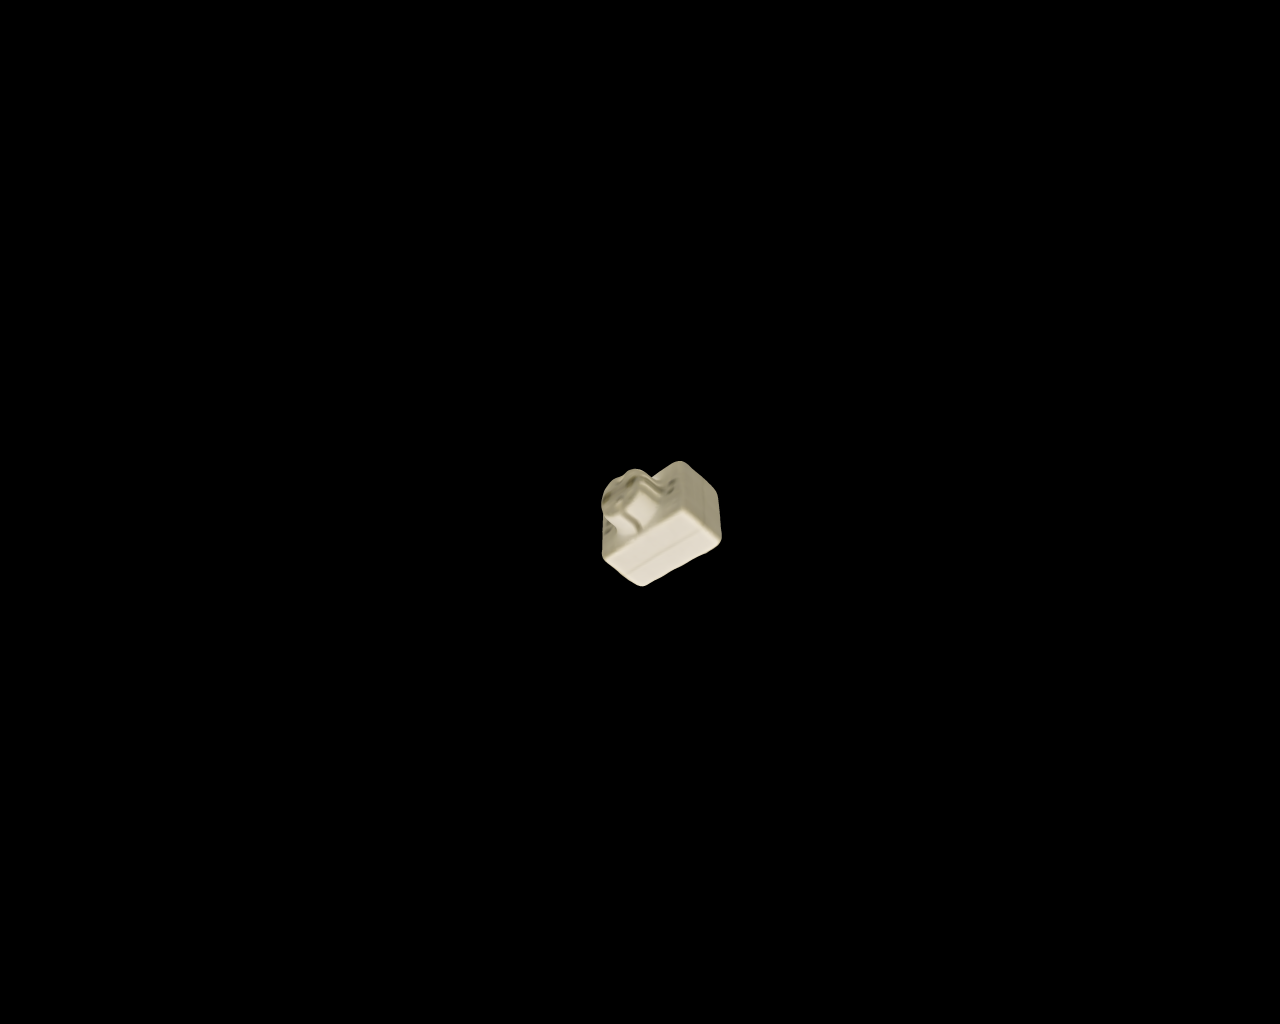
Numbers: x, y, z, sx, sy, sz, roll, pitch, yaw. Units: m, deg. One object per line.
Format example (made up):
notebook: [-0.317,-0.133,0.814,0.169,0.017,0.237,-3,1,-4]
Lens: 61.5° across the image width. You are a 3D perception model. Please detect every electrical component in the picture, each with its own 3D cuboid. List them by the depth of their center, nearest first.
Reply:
electrical component: [0.001,-0.003,0.650,0.065,0.047,0.076,-32,-54,27]
